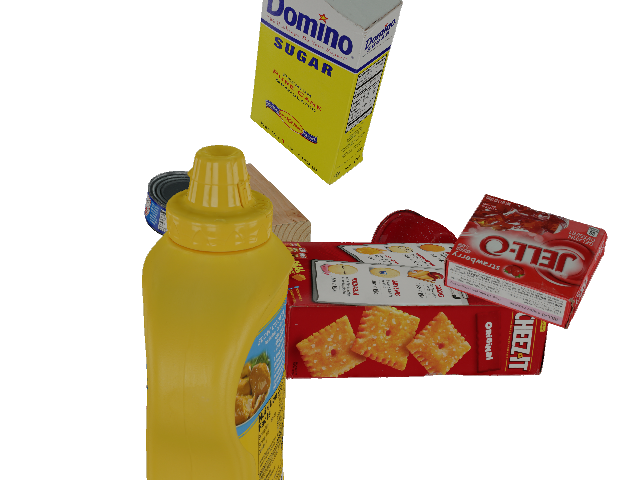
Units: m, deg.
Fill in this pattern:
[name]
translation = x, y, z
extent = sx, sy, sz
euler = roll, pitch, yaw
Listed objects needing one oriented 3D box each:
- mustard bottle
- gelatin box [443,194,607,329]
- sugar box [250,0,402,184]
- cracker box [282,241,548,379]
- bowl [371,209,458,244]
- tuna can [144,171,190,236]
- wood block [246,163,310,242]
[mustard bottle]
translation = -0.041, 0.054, 0.436
extent = 0.058, 0.192, 0.096
euler = 8, 24, 11
[gelatin box]
translation = 0.137, 0.012, 0.712
extent = 0.089, 0.030, 0.073
euler = 19, 47, 21
[sugar box]
translation = -0.002, -0.127, 0.777
extent = 0.048, 0.093, 0.176
euler = -41, -20, -25
[cracker box]
translation = 0.065, 0.057, 0.915
extent = 0.213, 0.072, 0.164
euler = 1, 18, -10
[bowl]
translation = 0.126, 0.040, 1.224
extent = 0.055, 0.162, 0.161
euler = -11, -7, 41
[tuna can]
translation = -0.126, -0.032, 1.031
extent = 0.086, 0.034, 0.086
euler = 11, 29, -6
[wood block]
translation = -0.094, -0.018, 1.362
extent = 0.090, 0.090, 0.206
euler = -8, 27, -22
